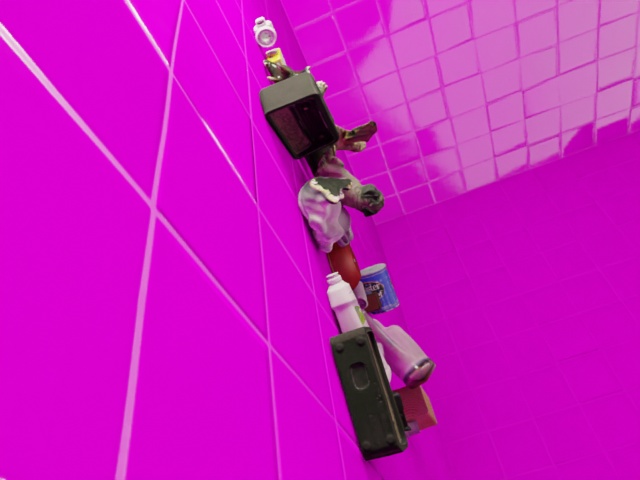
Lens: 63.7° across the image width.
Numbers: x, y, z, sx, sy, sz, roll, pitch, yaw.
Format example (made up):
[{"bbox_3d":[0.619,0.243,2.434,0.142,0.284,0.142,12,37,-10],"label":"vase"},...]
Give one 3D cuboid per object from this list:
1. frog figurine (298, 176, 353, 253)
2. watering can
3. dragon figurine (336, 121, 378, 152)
[{"bbox_3d":[0.004,-0.059,1.165,0.140,0.122,0.156,-87,-169,-57],"label":"frog figurine"},{"bbox_3d":[0.207,0.301,1.426,0.227,0.104,0.343,46,1,29],"label":"watering can"},{"bbox_3d":[0.070,-0.364,1.722,0.407,0.242,0.123,42,34,-76],"label":"dragon figurine"}]
